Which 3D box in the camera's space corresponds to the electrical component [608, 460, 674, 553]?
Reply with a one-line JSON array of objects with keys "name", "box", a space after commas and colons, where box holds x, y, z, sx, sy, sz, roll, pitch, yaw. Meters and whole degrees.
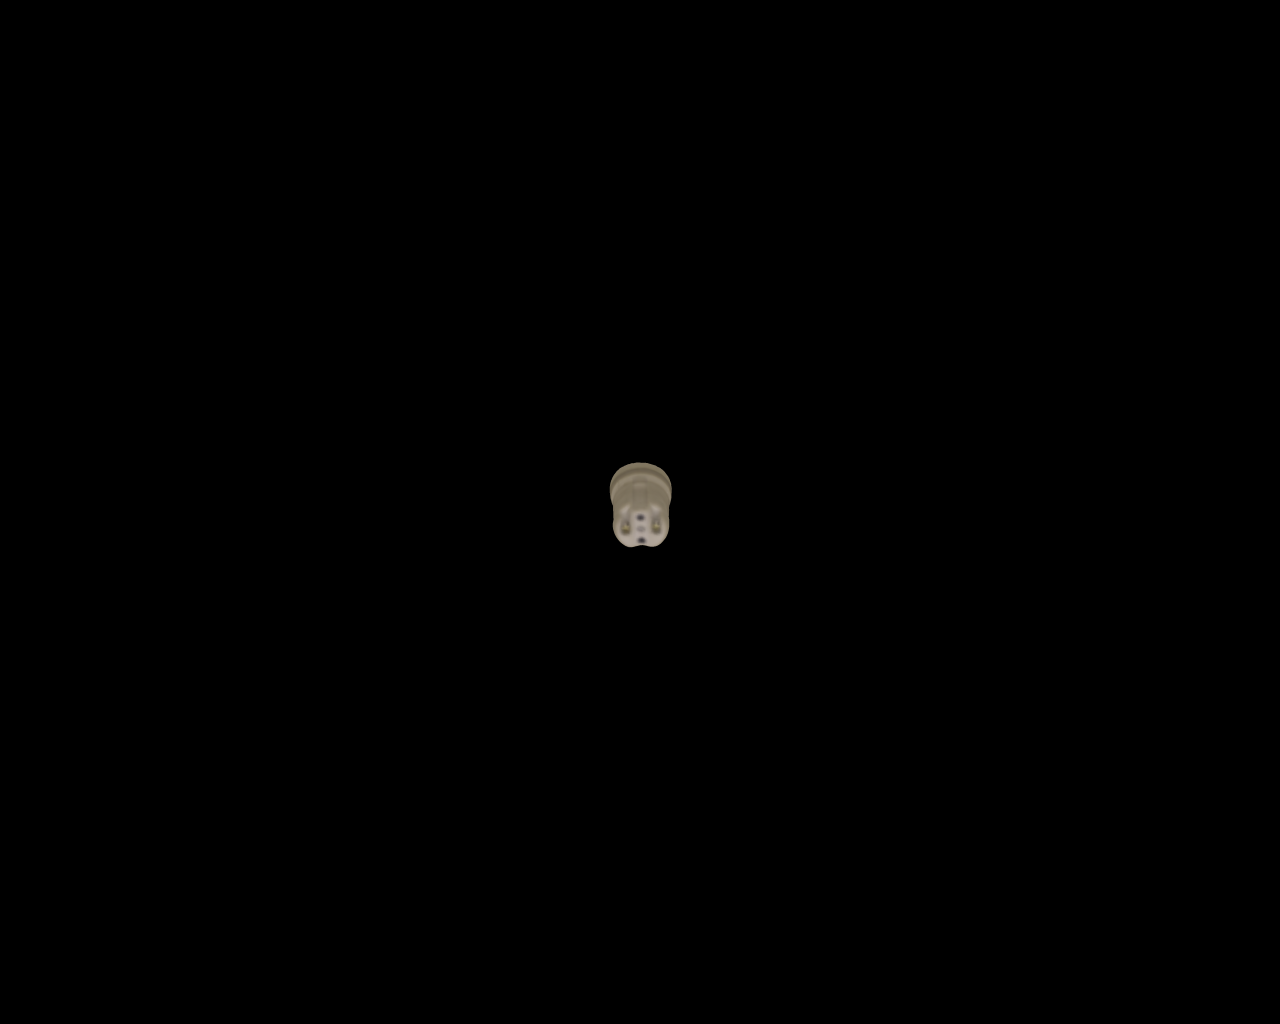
[{"name": "electrical component", "box": [0.001, -0.003, 0.650, 0.040, 0.040, 0.046, 0, 37, 0]}]
